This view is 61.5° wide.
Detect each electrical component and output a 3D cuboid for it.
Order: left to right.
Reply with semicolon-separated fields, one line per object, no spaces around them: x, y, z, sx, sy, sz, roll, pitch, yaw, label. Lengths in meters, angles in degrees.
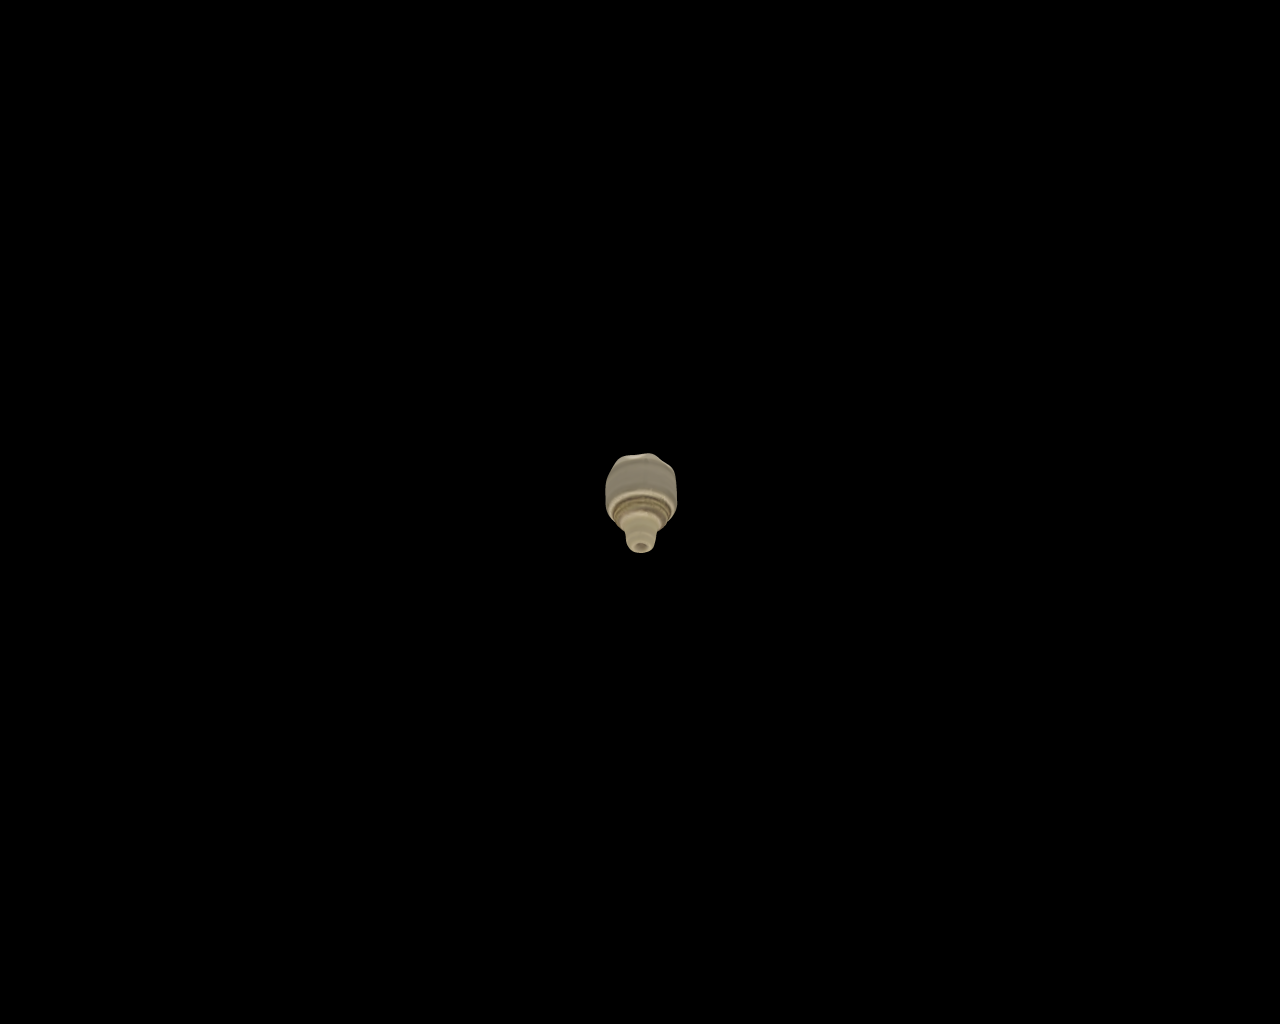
0.001;-0.003;0.650;0.043;0.062;0.043;0;-38;0;electrical component
